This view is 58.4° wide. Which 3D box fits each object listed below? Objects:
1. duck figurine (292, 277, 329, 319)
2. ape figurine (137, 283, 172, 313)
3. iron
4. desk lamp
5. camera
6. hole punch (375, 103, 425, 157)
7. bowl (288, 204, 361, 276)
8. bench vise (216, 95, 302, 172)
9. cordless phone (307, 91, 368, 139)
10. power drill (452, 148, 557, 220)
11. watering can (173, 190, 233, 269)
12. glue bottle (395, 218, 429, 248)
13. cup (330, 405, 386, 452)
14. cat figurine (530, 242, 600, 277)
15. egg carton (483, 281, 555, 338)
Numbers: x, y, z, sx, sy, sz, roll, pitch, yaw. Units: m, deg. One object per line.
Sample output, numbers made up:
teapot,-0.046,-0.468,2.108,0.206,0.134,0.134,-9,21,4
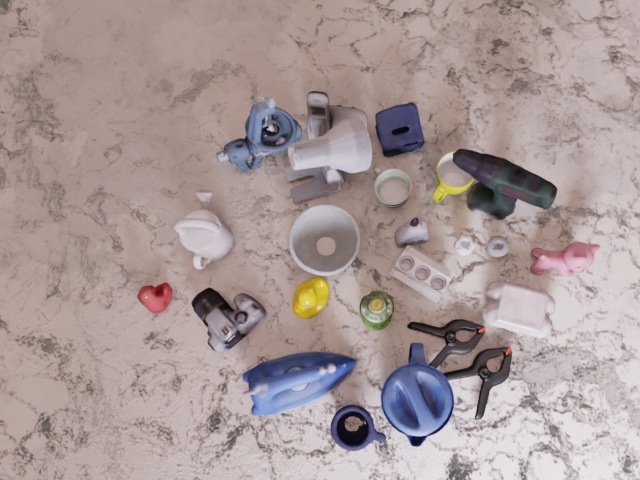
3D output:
duck figurine,-0.024,0.127,1.293,0.077,0.086,0.104,36,82,12
ape figurine,-0.386,0.128,1.319,0.077,0.092,0.076,2,77,5
iron,-0.042,0.295,1.227,0.258,0.141,0.118,-18,76,0
desk lamp,0.013,-0.178,1.296,0.203,0.213,0.118,-18,76,0
camera,-0.217,0.163,1.292,0.143,0.101,0.136,-42,77,-5
hole punch,0.191,-0.262,1.364,0.108,0.091,0.101,-16,76,1
bowl,0.012,0.005,1.325,0.167,0.075,0.167,-1,77,4
bench vise,-0.141,-0.238,1.319,0.121,0.220,0.207,42,83,13
cordless phone,0.037,-0.284,1.333,0.147,0.185,0.094,4,77,6
power drill,0.387,-0.116,1.255,0.229,0.208,0.076,20,79,9
watering can,-0.269,-0.026,1.293,0.101,0.194,0.173,-18,76,0
glue bottle,0.206,-0.022,1.265,0.078,0.173,0.037,-10,76,2
cup,0.083,0.400,1.216,0.117,0.095,0.092,15,78,8
cat figurine,0.538,0.038,1.253,0.127,0.118,0.067,1,77,5
egg carton,0.438,0.151,1.260,0.150,0.069,0.107,13,78,7
